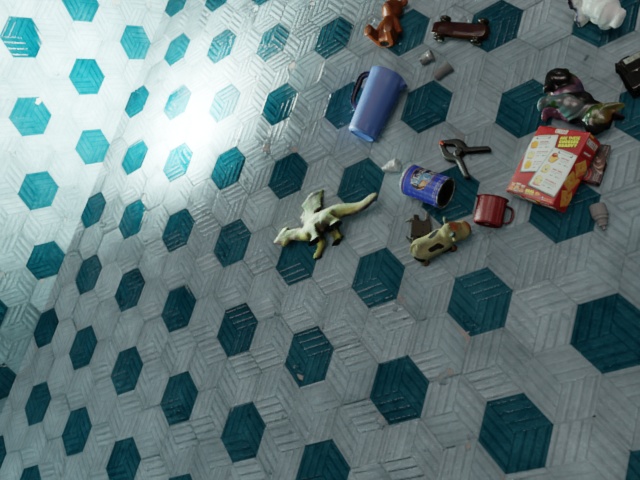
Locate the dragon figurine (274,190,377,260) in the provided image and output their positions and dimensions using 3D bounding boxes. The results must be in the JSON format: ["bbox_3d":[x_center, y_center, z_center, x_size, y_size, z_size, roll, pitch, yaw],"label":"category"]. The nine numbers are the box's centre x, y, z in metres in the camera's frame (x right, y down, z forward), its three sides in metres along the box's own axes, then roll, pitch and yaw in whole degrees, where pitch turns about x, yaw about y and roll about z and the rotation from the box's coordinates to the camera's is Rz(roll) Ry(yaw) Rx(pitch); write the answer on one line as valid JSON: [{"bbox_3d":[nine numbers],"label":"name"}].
[{"bbox_3d":[0.005,-0.091,1.809,0.407,0.248,0.120,-39,-42,12],"label":"dragon figurine"}]

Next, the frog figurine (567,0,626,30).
[{"bbox_3d":[0.822,-0.679,1.491,0.123,0.134,0.162,-31,33,-13],"label":"frog figurine"}]
